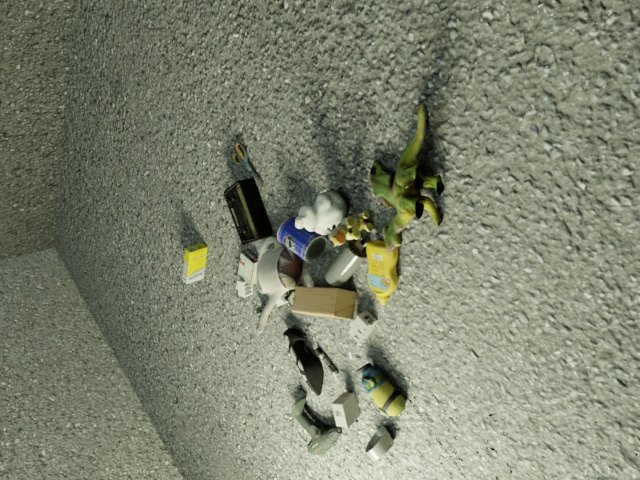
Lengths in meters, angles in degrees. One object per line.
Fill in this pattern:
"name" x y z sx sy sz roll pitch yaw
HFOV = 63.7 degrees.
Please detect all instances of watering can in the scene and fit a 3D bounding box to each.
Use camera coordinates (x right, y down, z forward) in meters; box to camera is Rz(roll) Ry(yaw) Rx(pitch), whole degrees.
"watering can" -0.156 0.151 1.825 0.222 0.103 0.352 -17 67 48

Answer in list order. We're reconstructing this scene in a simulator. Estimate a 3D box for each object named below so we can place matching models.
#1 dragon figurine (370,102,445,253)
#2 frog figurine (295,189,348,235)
"dragon figurine" 0.209 -0.160 1.380 0.244 0.123 0.406 15 113 52
"frog figurine" 0.005 -0.079 1.573 0.124 0.161 0.134 36 127 32
